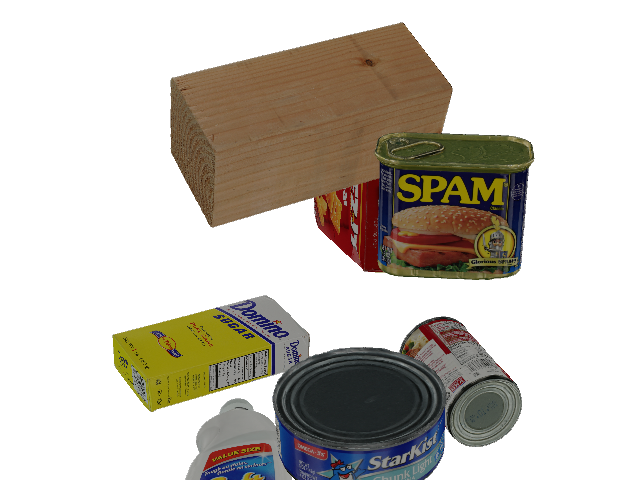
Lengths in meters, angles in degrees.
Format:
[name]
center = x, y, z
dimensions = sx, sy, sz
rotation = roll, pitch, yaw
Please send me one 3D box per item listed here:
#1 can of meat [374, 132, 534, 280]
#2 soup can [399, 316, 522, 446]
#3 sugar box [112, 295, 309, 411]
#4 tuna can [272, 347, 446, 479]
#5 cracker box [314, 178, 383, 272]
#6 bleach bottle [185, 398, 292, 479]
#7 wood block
[can of meat]
center = 0.087, -0.022, 0.709
dimensions = 0.102, 0.084, 0.057
rotation = 3, 25, 6
[soup can]
center = 0.116, 0.117, 0.895
dimensions = 0.068, 0.068, 0.102
rotation = 0, 24, -21
[sugar box]
center = -0.108, 0.109, 1.068
dimensions = 0.176, 0.048, 0.093
rotation = -16, 33, -27
[tuna can]
center = 0.020, 0.090, 0.532
dimensions = 0.086, 0.034, 0.086
rotation = -2, 26, 1
[cracker box]
center = 0.047, -0.071, 1.111
dimensions = 0.072, 0.164, 0.214
rotation = -2, 13, -12
[bleach bottle]
center = -0.070, 0.206, 0.814
dimensions = 0.102, 0.068, 0.251
rotation = -4, 27, -4
[wood block]
center = -0.009, -0.096, 0.867
dimensions = 0.205, 0.091, 0.090
rotation = -17, -34, -20
